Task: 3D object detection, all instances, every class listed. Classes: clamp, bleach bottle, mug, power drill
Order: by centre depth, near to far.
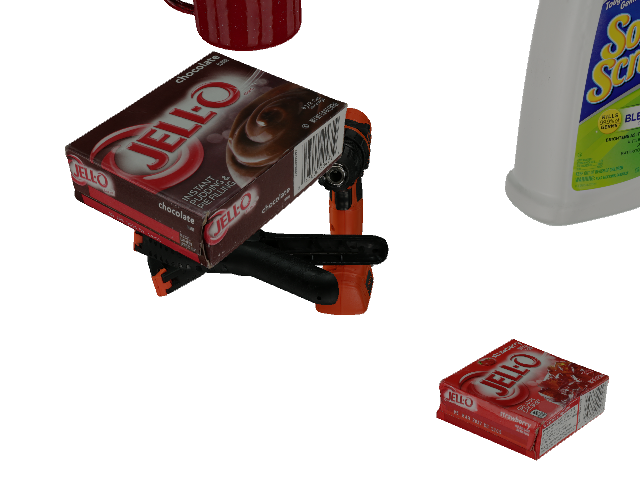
[{"bbox_3d":[0.171,-0.138,0.648,0.102,0.251,0.068,-13,31,-18],"label":"bleach bottle"},{"bbox_3d":[-0.068,-0.195,0.799,0.117,0.081,0.093,2,37,5],"label":"mug"},{"bbox_3d":[-0.058,0.012,0.862,0.210,0.036,0.164,7,12,9],"label":"clamp"},{"bbox_3d":[0.024,-0.025,1.051,0.057,0.188,0.184,4,21,7],"label":"power drill"},{"bbox_3d":[-0.140,0.000,1.239,0.120,0.039,0.171,-6,38,20],"label":"clamp"}]

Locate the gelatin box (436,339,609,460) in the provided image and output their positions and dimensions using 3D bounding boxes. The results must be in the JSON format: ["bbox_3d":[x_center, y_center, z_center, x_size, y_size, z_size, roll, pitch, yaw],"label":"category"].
[{"bbox_3d":[0.128,0.098,0.675,0.073,0.030,0.089,20,26,38],"label":"gelatin box"}]

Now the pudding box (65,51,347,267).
[{"bbox_3d":[-0.054,-0.044,0.530,0.090,0.039,0.113,26,45,26],"label":"pudding box"}]
